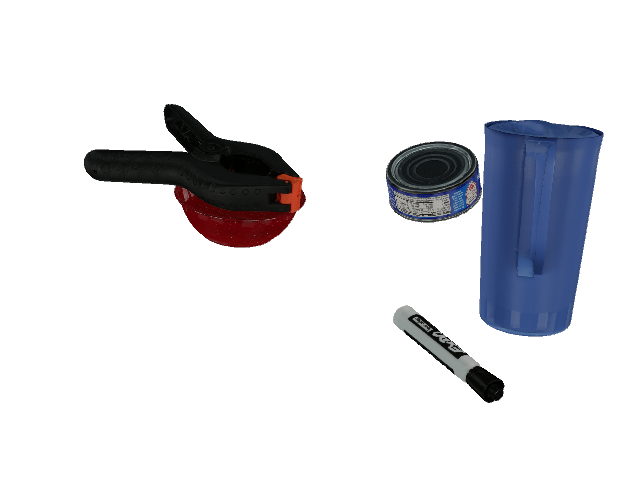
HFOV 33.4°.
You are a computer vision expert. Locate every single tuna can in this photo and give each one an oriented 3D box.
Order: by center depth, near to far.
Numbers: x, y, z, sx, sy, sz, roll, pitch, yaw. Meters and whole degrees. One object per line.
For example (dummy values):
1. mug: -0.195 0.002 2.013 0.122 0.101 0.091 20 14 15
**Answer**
1. tuna can: 0.103 -0.055 0.975 0.086 0.034 0.086 -8 36 6

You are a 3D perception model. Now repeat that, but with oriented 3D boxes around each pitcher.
1. pitcher: 0.245 -0.015 1.231 0.149 0.243 0.145 -6 16 -31

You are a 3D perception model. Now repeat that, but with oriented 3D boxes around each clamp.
1. clamp: -0.098 -0.057 0.844 0.172 0.039 0.120 24 44 30

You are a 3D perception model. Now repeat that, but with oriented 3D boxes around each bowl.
1. bowl: -0.101 -0.035 1.318 0.162 0.055 0.162 5 25 -2

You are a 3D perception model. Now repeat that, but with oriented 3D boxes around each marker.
1. marker: 0.093 0.083 0.783 0.020 0.020 0.121 0 24 -32
